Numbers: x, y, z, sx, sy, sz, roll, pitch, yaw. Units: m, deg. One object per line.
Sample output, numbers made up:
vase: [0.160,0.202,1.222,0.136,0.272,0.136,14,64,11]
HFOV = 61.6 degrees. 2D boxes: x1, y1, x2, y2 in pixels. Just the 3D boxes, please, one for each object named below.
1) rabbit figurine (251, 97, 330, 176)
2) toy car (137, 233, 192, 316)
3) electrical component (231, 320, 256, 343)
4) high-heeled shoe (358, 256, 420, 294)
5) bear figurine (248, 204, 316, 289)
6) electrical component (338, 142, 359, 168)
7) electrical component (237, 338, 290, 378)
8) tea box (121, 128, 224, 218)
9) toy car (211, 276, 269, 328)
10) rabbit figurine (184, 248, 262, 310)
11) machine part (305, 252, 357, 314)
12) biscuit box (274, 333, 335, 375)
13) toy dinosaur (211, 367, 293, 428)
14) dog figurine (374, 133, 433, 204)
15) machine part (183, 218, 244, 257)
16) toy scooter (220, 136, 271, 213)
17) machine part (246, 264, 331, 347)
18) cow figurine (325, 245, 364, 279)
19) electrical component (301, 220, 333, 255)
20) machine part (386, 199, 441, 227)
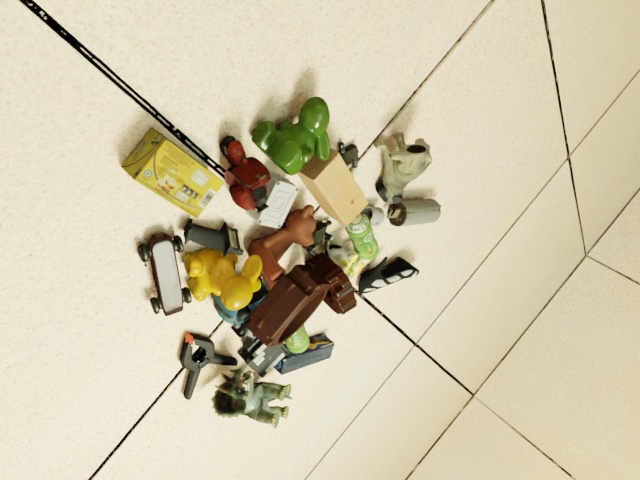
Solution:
rabbit figurine: [-0.033,-0.223,1.165,0.170,0.121,0.159,-50,148,1]
toy car: [-0.331,0.074,1.151,0.089,0.053,0.201,-20,128,-27]
electrical component: [-0.169,0.209,1.418,0.119,0.048,0.074,-55,142,2]
high-heeled shoe: [0.225,0.127,1.725,0.248,0.086,0.145,20,108,-46]
bear figurine: [-0.073,0.012,1.308,0.196,0.132,0.120,-31,167,-19]
electrical component: [0.071,-0.212,1.354,0.063,0.021,0.093,-34,137,-22]
electrical component: [-0.159,0.306,1.496,0.115,0.058,0.134,-44,141,-14]
tea box: [-0.280,-0.125,1.036,0.098,0.068,0.169,-51,140,-2]
toy car: [-0.198,0.152,1.318,0.161,0.109,0.103,-23,157,-47]
rabbit figurine: [-0.203,0.096,1.201,0.162,0.173,0.121,-13,124,-33]
machine part: [0.027,0.120,1.452,0.056,0.180,0.179,-34,138,-17]
biscuit box: [-0.052,0.342,1.627,0.202,0.059,0.062,-9,123,-41]
toy dinosaur: [-0.186,0.446,1.514,0.404,0.192,0.131,82,21,-71]
dog figurine: [0.227,-0.168,1.432,0.121,0.173,0.190,-21,126,-19]
machine part: [-0.234,-0.008,1.177,0.139,0.084,0.039,13,139,-39]
toy scooter: [-0.145,-0.121,1.121,0.075,0.135,0.183,-35,140,-22]
machine part: [-0.071,0.159,1.308,0.201,0.087,0.201,-50,165,6]
cow figurine: [0.066,0.057,1.514,0.068,0.098,0.167,-57,160,0]
electrical component: [-0.003,-0.004,1.409,0.102,0.045,0.078,-25,145,-53]
machine part: [0.286,-0.083,1.623,0.243,0.079,0.079,-9,125,-42]
